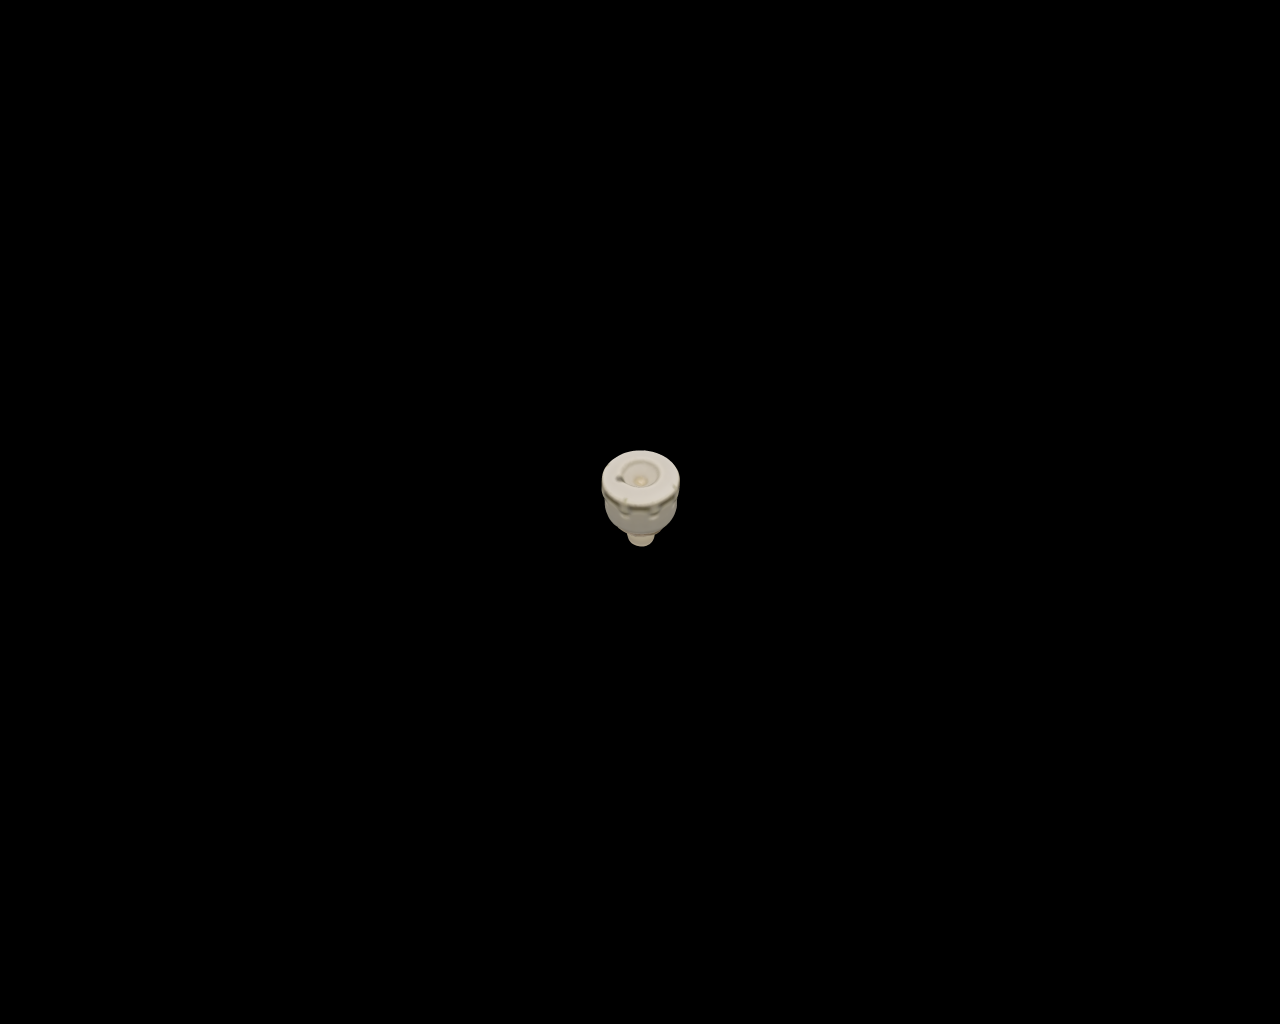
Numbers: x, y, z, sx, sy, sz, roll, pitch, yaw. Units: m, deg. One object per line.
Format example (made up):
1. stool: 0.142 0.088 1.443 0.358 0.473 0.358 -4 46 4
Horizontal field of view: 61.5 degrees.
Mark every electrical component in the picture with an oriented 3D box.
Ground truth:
1. electrical component: 0.001 -0.003 0.650 0.048 0.048 0.062 0 -42 0
